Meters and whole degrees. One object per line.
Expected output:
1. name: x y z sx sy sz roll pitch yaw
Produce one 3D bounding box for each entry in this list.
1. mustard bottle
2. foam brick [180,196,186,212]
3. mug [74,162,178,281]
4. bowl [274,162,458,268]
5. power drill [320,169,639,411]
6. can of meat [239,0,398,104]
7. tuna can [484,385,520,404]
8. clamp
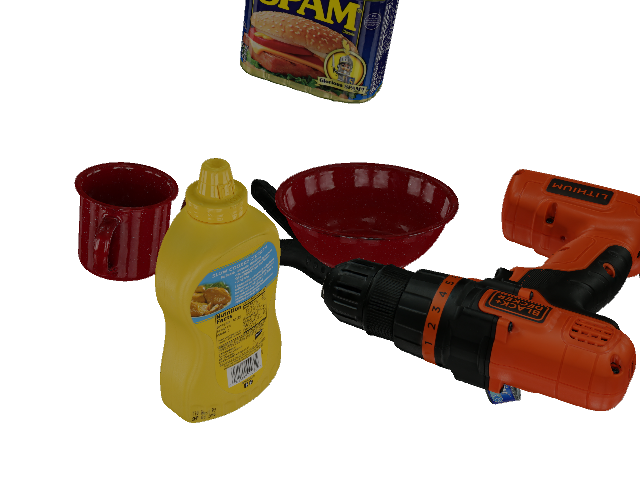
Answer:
1. mustard bottle: -0.070 0.030 0.738 0.096 0.192 0.058 -28 44 -36
2. foam brick: -0.129 -0.022 1.301 0.078 0.053 0.051 0 27 2
3. mug: -0.182 -0.010 0.973 0.093 0.081 0.117 10 29 1
4. bowl: 0.040 -0.014 0.946 0.162 0.055 0.162 1 26 -1
5. power drill: 0.117 0.021 0.655 0.185 0.057 0.187 18 36 23
6. can of meat: -0.001 -0.144 0.694 0.102 0.084 0.057 20 40 12
7. tuna can: 0.212 0.151 1.269 0.034 0.086 0.086 -13 -4 16
8. clamp: -0.016 0.011 1.141 0.210 0.036 0.164 24 35 13
